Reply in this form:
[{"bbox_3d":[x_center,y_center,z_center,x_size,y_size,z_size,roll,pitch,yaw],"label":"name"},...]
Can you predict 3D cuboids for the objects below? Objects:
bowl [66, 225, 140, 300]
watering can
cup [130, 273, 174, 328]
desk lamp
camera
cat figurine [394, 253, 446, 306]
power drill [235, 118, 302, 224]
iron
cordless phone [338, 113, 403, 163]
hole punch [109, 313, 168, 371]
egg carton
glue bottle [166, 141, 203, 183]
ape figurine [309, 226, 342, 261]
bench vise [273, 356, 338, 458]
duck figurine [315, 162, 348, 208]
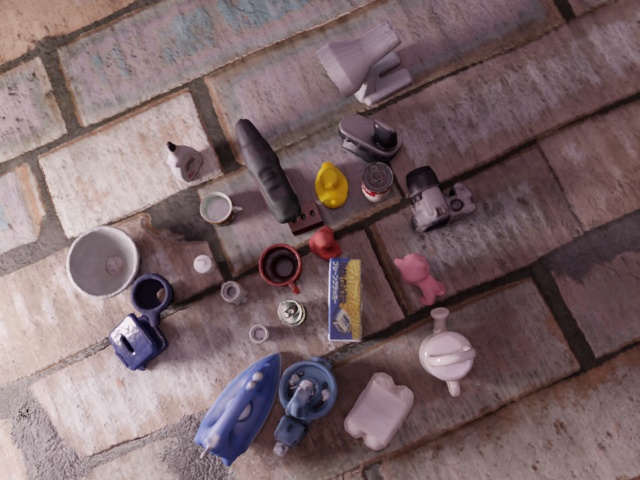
[{"bbox_3d":[-0.482,0.054,1.307,0.167,0.075,0.167,-1,80,4],"label":"bowl"},{"bbox_3d":[0.258,0.229,1.169,0.101,0.194,0.173,-33,80,-2],"label":"watering can"},{"bbox_3d":[-0.360,0.137,1.275,0.091,0.095,0.118,-11,80,2],"label":"cup"},{"bbox_3d":[0.101,-0.391,1.276,0.203,0.213,0.118,-29,79,-1],"label":"desk lamp"},{"bbox_3d":[0.259,-0.101,1.273,0.143,0.101,0.137,-21,79,0],"label":"camera"},{"bbox_3d":[0.219,0.078,1.236,0.067,0.118,0.127,-43,80,-4],"label":"cat figurine"},{"bbox_3d":[-0.108,-0.134,1.248,0.075,0.208,0.229,-28,80,-1],"label":"power drill"},{"bbox_3d":[-0.165,0.346,1.202,0.118,0.141,0.258,32,84,9],"label":"iron"},{"bbox_3d":[0.111,-0.245,1.265,0.147,0.185,0.094,28,83,8],"label":"cordless phone"},{"bbox_3d":[-0.407,0.228,1.264,0.101,0.091,0.108,-39,80,-3],"label":"hole punch"},{"bbox_3d":[0.127,0.365,1.217,0.107,0.069,0.150,32,84,8],"label":"egg carton"},{"bbox_3d":[-0.313,-0.186,1.287,0.037,0.173,0.078,25,83,8],"label":"glue bottle"},{"bbox_3d":[0.012,0.005,1.275,0.076,0.092,0.078,8,81,5],"label":"ape figurine"},{"bbox_3d":[-0.030,0.341,1.155,0.121,0.220,0.207,7,81,5],"label":"bench vise"},{"bbox_3d":[0.025,-0.128,1.300,0.077,0.086,0.104,-11,80,2],"label":"duck figurine"}]
